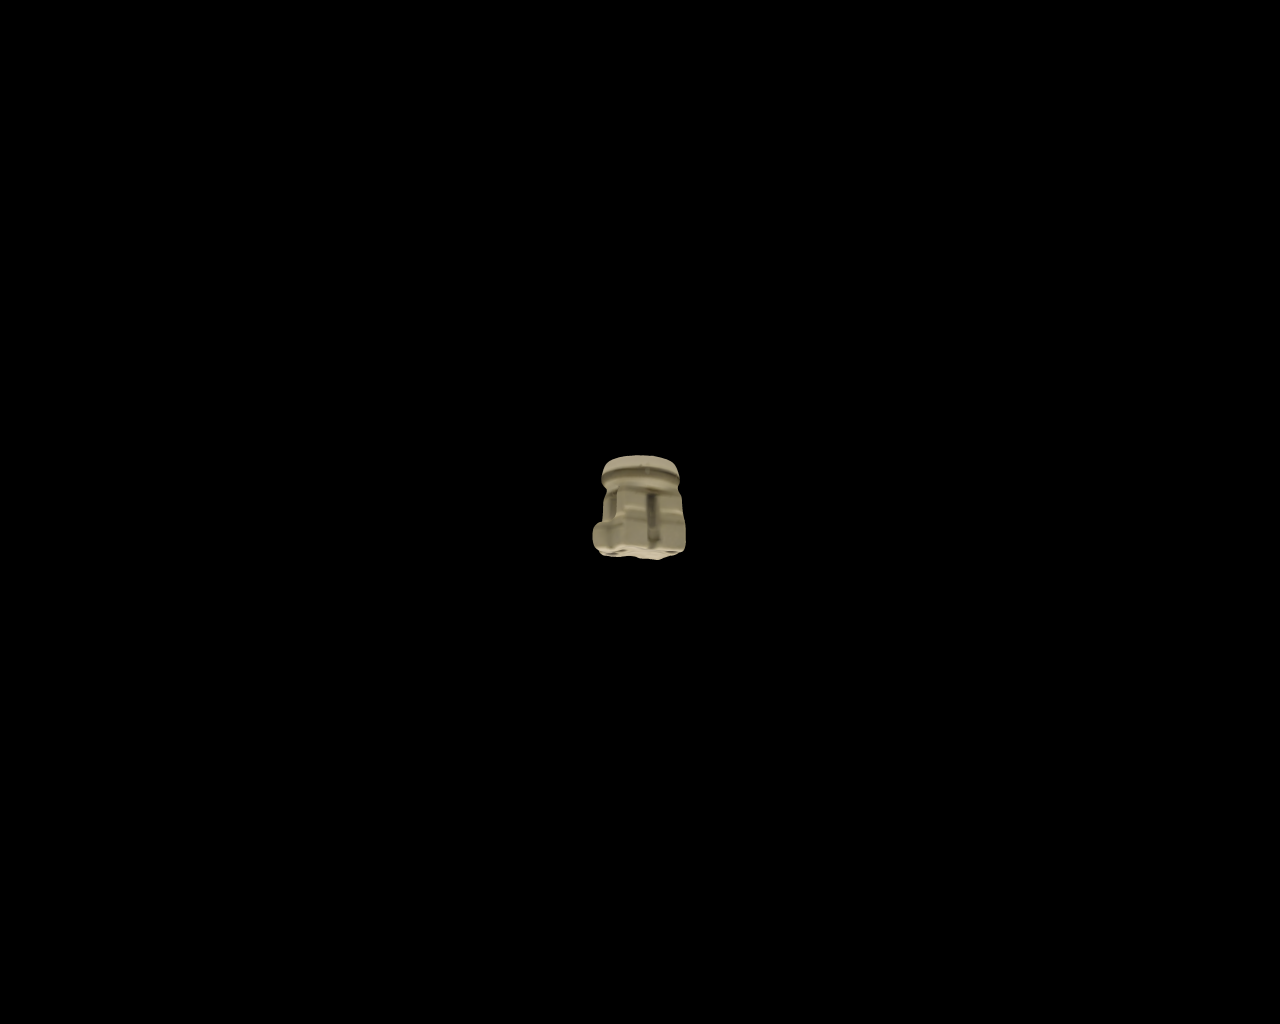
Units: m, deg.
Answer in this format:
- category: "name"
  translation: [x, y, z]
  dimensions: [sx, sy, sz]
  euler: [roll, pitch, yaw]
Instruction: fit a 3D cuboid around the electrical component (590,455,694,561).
- category: "electrical component"
  translation: [0.001, -0.003, 0.650]
  dimensions: [0.066, 0.055, 0.048]
  euler: [7, -15, -26]
